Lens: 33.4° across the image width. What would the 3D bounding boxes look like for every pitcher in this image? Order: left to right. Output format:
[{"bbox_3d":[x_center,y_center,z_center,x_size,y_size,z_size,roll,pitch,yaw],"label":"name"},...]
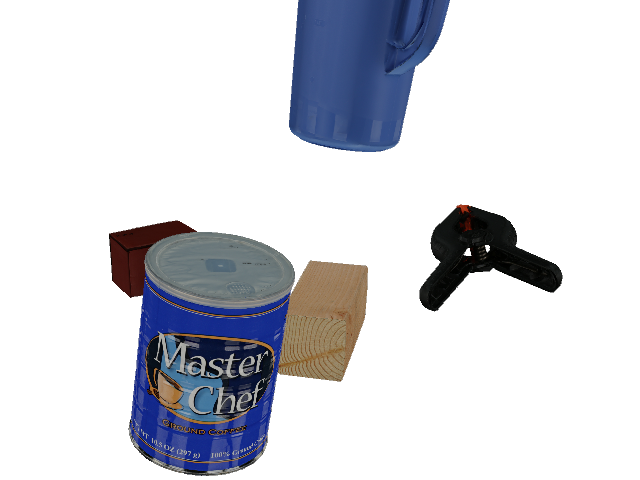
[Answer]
[{"bbox_3d":[0.044,-0.207,0.983,0.145,0.243,0.149,9,16,4],"label":"pitcher"}]

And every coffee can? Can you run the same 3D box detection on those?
[{"bbox_3d":[-0.078,0.078,0.754,0.102,0.140,0.103,8,24,-4],"label":"coffee can"}]

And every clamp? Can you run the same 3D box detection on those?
[{"bbox_3d":[0.152,0.011,0.963,0.120,0.039,0.171,0,28,8],"label":"clamp"}]

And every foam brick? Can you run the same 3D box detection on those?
[{"bbox_3d":[-0.163,0.017,1.054,0.078,0.051,0.053,-12,23,-28],"label":"foam brick"}]

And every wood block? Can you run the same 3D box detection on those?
[{"bbox_3d":[0.006,0.107,1.483,0.091,0.090,0.206,6,20,9],"label":"wood block"}]
